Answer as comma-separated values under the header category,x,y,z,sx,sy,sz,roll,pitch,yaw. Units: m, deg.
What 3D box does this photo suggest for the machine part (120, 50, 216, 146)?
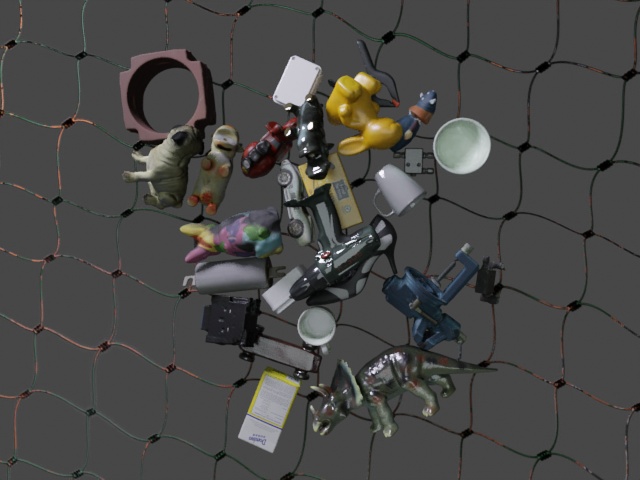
category,x,y,z,sx,sy,sz,roll,pitch,yaw
machine part,-0.349,-0.326,1.246,0.202,0.087,0.200,-6,91,5

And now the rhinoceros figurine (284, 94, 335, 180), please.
category,x,y,z,sx,sy,sz,roll,pitch,yaw
rhinoceros figurine,-0.020,-0.218,1.150,0.073,0.112,0.190,-17,64,22

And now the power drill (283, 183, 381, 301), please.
category,x,y,z,sx,sy,sz,roll,pitch,yaw
power drill,-0.002,-0.003,1.148,0.232,0.086,0.207,-27,87,3

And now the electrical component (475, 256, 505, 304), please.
category,x,y,z,sx,sy,sz,roll,pitch,yaw
electrical component,0.377,0.089,1.186,0.045,0.078,0.102,9,87,30

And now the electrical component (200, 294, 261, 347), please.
category,x,y,z,sx,sy,sz,roll,pitch,yaw
electrical component,-0.210,0.185,1.238,0.134,0.058,0.115,0,76,24

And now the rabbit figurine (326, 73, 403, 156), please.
category,x,y,z,sx,sy,sz,roll,pitch,yaw
rabbit figurine,0.094,-0.253,1.160,0.173,0.122,0.162,40,121,11

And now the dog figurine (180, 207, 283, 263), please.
category,x,y,z,sx,sy,sz,roll,pitch,yaw
dog figurine,-0.199,-0.005,1.198,0.219,0.191,0.108,-10,97,-8

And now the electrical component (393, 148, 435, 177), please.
category,x,y,z,sx,sy,sz,roll,pitch,yaw
electrical component,0.212,-0.176,1.217,0.094,0.021,0.063,3,92,6

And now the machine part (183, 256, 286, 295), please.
category,x,y,z,sx,sy,sz,roll,pitch,yaw
machine part,-0.198,0.082,1.245,0.243,0.079,0.079,-6,91,8

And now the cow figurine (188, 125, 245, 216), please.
category,x,y,z,sx,sy,sz,roll,pitch,yaw
cow figurine,-0.231,-0.167,1.228,0.085,0.127,0.194,19,110,-8

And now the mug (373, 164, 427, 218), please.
category,x,y,z,sx,sy,sz,roll,pitch,yaw
mug,0.165,-0.109,1.201,0.109,0.080,0.107,-40,76,13

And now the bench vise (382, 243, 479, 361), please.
category,x,y,z,sx,sy,sz,roll,pitch,yaw
bench vise,0.266,0.117,1.169,0.224,0.129,0.240,41,105,9

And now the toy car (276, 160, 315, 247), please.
category,x,y,z,sx,sy,sz,roll,pitch,yaw
toy car,-0.053,-0.084,1.224,0.056,0.073,0.201,-12,90,10

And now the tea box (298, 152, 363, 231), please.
category,x,y,z,sx,sy,sz,roll,pitch,yaw
tea box,0.026,-0.102,1.218,0.098,0.068,0.169,-22,88,7

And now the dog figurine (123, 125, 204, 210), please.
category,x,y,z,sx,sy,sz,roll,pitch,yaw
dog figurine,-0.315,-0.158,1.205,0.191,0.172,0.121,-19,53,23

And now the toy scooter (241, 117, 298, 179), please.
category,x,y,z,sx,sy,sz,roll,pitch,yaw
toy scooter,-0.113,-0.210,1.197,0.184,0.135,0.075,-42,89,7

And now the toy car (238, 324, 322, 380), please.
category,x,y,z,sx,sy,sz,roll,pitch,yaw
toy car,-0.094,0.258,1.249,0.202,0.053,0.089,15,83,10

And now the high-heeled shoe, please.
category,x,y,z,sx,sy,sz,roll,pitch,yaw
high-heeled shoe,0.064,0.047,1.208,0.249,0.086,0.145,-22,95,-3

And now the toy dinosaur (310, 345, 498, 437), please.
category,x,y,z,sx,sy,sz,roll,pitch,yaw
toy dinosaur,0.168,0.308,1.195,0.405,0.131,0.192,-30,88,0

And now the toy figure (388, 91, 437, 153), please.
category,x,y,z,sx,sy,sz,roll,pitch,yaw
toy figure,0.206,-0.264,1.196,0.154,0.057,0.064,-45,62,9
